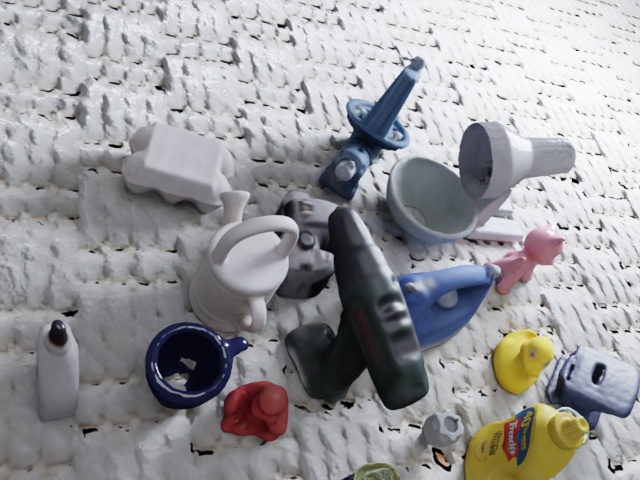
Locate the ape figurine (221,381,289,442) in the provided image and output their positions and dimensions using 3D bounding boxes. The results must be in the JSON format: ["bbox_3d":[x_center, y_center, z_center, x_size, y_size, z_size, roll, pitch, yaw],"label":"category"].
[{"bbox_3d":[-0.065,0.191,0.655,0.078,0.092,0.076,47,51,9],"label":"ape figurine"}]

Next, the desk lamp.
[{"bbox_3d":[0.304,-0.099,0.955,0.204,0.213,0.118,4,57,-24],"label":"desk lamp"}]

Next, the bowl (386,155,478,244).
[{"bbox_3d":[0.174,-0.055,0.951,0.168,0.074,0.167,13,54,-18],"label":"bowl"}]

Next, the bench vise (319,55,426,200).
[{"bbox_3d":[0.096,-0.170,0.896,0.122,0.219,0.207,20,52,-13],"label":"bench vise"}]

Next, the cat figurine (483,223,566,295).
[{"bbox_3d":[0.355,0.023,0.960,0.128,0.117,0.067,-23,71,-36],"label":"cat figurine"}]

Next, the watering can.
[{"bbox_3d":[-0.093,0.021,0.689,0.101,0.194,0.172,-26,72,-36],"label":"watering can"}]

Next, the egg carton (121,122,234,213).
[{"bbox_3d":[-0.195,-0.100,0.801,0.150,0.069,0.107,14,53,-18],"label":"egg carton"}]

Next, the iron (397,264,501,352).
[{"bbox_3d":[0.179,0.074,0.823,0.259,0.141,0.118,-12,64,-32],"label":"iron"}]

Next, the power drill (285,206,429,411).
[{"bbox_3d":[0.034,0.103,0.687,0.076,0.208,0.229,-14,66,-33],"label":"power drill"}]

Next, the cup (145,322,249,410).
[{"bbox_3d":[-0.142,0.147,0.644,0.118,0.095,0.091,-17,67,-34],"label":"cup"}]

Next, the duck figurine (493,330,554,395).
[{"bbox_3d":[0.315,0.172,0.860,0.077,0.086,0.105,34,50,-2],"label":"duck figurine"}]

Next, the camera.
[{"bbox_3d":[0.007,0.003,0.812,0.137,0.100,0.143,9,55,-21],"label":"camera"}]

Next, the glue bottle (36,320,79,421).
[{"bbox_3d":[-0.256,0.116,0.557,0.037,0.173,0.078,-6,62,-29],"label":"glue bottle"}]

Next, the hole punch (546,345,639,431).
[{"bbox_3d":[0.418,0.220,0.876,0.101,0.091,0.109,40,50,4],"label":"hole punch"}]
